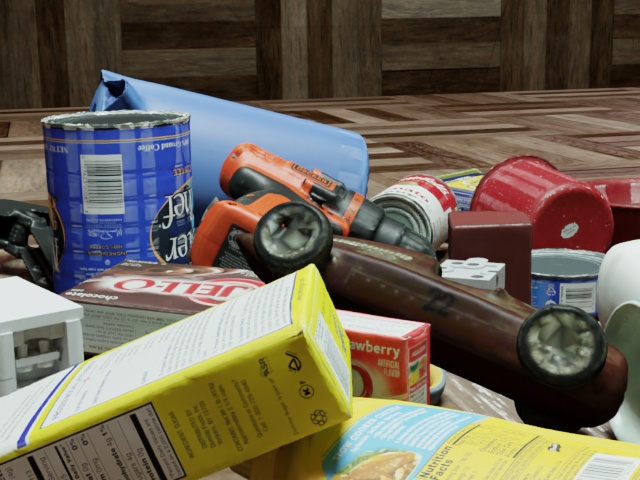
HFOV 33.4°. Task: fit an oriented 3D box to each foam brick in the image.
[{"bbox_3d":[0.110,0.022,0.698,0.053,0.078,0.051,0,13,5],"label":"foam brick"}]

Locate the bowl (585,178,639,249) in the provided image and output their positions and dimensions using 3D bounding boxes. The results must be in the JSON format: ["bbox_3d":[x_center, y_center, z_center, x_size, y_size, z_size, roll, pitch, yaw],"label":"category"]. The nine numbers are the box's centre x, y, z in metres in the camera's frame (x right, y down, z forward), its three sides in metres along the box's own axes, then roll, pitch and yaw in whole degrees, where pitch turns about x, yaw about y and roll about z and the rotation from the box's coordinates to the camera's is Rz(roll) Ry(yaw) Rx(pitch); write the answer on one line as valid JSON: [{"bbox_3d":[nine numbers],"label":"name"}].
[{"bbox_3d":[0.290,-0.016,0.920,0.162,0.055,0.162,-1,12,0],"label":"bowl"}]

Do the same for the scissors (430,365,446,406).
[{"bbox_3d":[0.046,0.050,0.636,0.096,0.016,0.201,26,23,16],"label":"scissors"}]

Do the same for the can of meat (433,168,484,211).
[{"bbox_3d":[0.153,-0.030,0.996,0.101,0.057,0.084,-13,19,-43],"label":"can of meat"}]

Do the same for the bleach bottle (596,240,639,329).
[{"bbox_3d":[0.229,0.060,0.549,0.102,0.068,0.251,-2,14,-2],"label":"bleach bottle"}]

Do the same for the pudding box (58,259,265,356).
[{"bbox_3d":[-0.085,0.042,0.632,0.114,0.039,0.090,3,13,17],"label":"pudding box"}]

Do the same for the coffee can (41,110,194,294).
[{"bbox_3d":[-0.139,-0.017,0.749,0.103,0.140,0.103,-1,12,0],"label":"coffee can"}]

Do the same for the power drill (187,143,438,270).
[{"bbox_3d":[-0.005,0.001,0.773,0.184,0.057,0.187,26,18,2],"label":"power drill"}]

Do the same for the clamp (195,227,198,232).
[{"bbox_3d":[-0.100,0.008,0.854,0.171,0.039,0.120,-1,3,11],"label":"clamp"}]

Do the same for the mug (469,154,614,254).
[{"bbox_3d":[0.186,-0.009,0.851,0.117,0.093,0.082,33,3,-25],"label":"mug"}]

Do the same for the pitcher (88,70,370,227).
[{"bbox_3d":[-0.089,-0.055,0.937,0.242,0.145,0.149,10,7,-13],"label":"pitcher"}]

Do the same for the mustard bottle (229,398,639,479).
[{"bbox_3d":[0.046,0.097,0.393,0.192,0.058,0.096,7,21,33],"label":"mustard bottle"}]

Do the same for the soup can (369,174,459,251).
[{"bbox_3d":[0.074,-0.015,0.904,0.069,0.068,0.102,3,13,19],"label":"soup can"}]

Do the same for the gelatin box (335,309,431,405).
[{"bbox_3d":[0.006,0.070,0.487,0.089,0.073,0.030,7,14,31],"label":"gelatin box"}]

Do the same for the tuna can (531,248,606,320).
[{"bbox_3d":[0.169,0.031,0.757,0.086,0.034,0.086,-1,12,0],"label":"tuna can"}]

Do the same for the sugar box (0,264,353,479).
[{"bbox_3d":[-0.075,0.071,0.421,0.176,0.048,0.093,-25,10,7],"label":"sugar box"}]

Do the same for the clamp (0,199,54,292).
[{"bbox_3d":[-0.256,-0.009,0.878,0.164,0.036,0.210,25,8,1],"label":"clamp"}]
